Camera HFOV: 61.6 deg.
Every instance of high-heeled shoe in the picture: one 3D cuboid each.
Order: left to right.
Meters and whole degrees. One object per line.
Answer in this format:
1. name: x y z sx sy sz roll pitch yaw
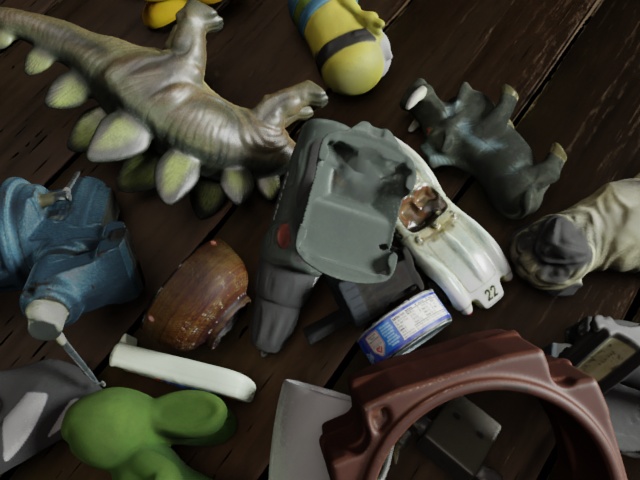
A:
1. high-heeled shoe: -0.304 0.222 0.491 0.145 0.086 0.248 22 88 -20

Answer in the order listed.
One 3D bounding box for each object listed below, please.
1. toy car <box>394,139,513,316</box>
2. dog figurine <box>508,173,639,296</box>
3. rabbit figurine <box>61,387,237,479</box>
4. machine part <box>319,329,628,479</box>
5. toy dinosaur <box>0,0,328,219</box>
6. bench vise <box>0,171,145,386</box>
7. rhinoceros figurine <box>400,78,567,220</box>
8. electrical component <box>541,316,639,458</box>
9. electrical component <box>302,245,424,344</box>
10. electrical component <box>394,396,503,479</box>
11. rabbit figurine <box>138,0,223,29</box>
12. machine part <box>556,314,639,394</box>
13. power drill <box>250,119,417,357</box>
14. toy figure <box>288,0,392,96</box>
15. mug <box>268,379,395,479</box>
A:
1. toy car: 0.107 -0.016 0.538 0.073 0.056 0.202 -37 78 -11
2. dog figurine: 0.300 0.013 0.514 0.190 0.121 0.172 -40 84 13
3. rabbit figurine: -0.143 0.189 0.447 0.159 0.121 0.170 -33 73 -16
4. machine part: 0.113 0.181 0.395 0.201 0.087 0.201 -16 92 -2
5. toy dinosaur: -0.162 -0.144 0.560 0.471 0.105 0.198 29 76 -4
6. bench vise: -0.290 0.023 0.506 0.241 0.128 0.224 -9 48 -6
7. rhinoceros figurine: 0.167 -0.103 0.574 0.112 0.073 0.190 -39 72 0
8. electrical component: 0.267 0.132 0.476 0.134 0.058 0.115 6 67 6
9. electrical component: 0.031 0.049 0.513 0.119 0.075 0.047 -26 101 -4
10. electrical component: 0.114 0.180 0.477 0.102 0.045 0.078 32 45 13
11. rabbit figurine: -0.179 -0.348 0.666 0.173 0.121 0.162 34 79 15
12. machine part: 0.262 0.105 0.423 0.139 0.084 0.039 19 37 2
13. power drill: -0.001 -0.001 0.457 0.086 0.207 0.232 17 82 -8
14. toy figure: 0.014 -0.251 0.636 0.089 0.082 0.180 -36 77 10
15. mug: 0.004 0.187 0.467 0.110 0.081 0.107 19 80 -3
